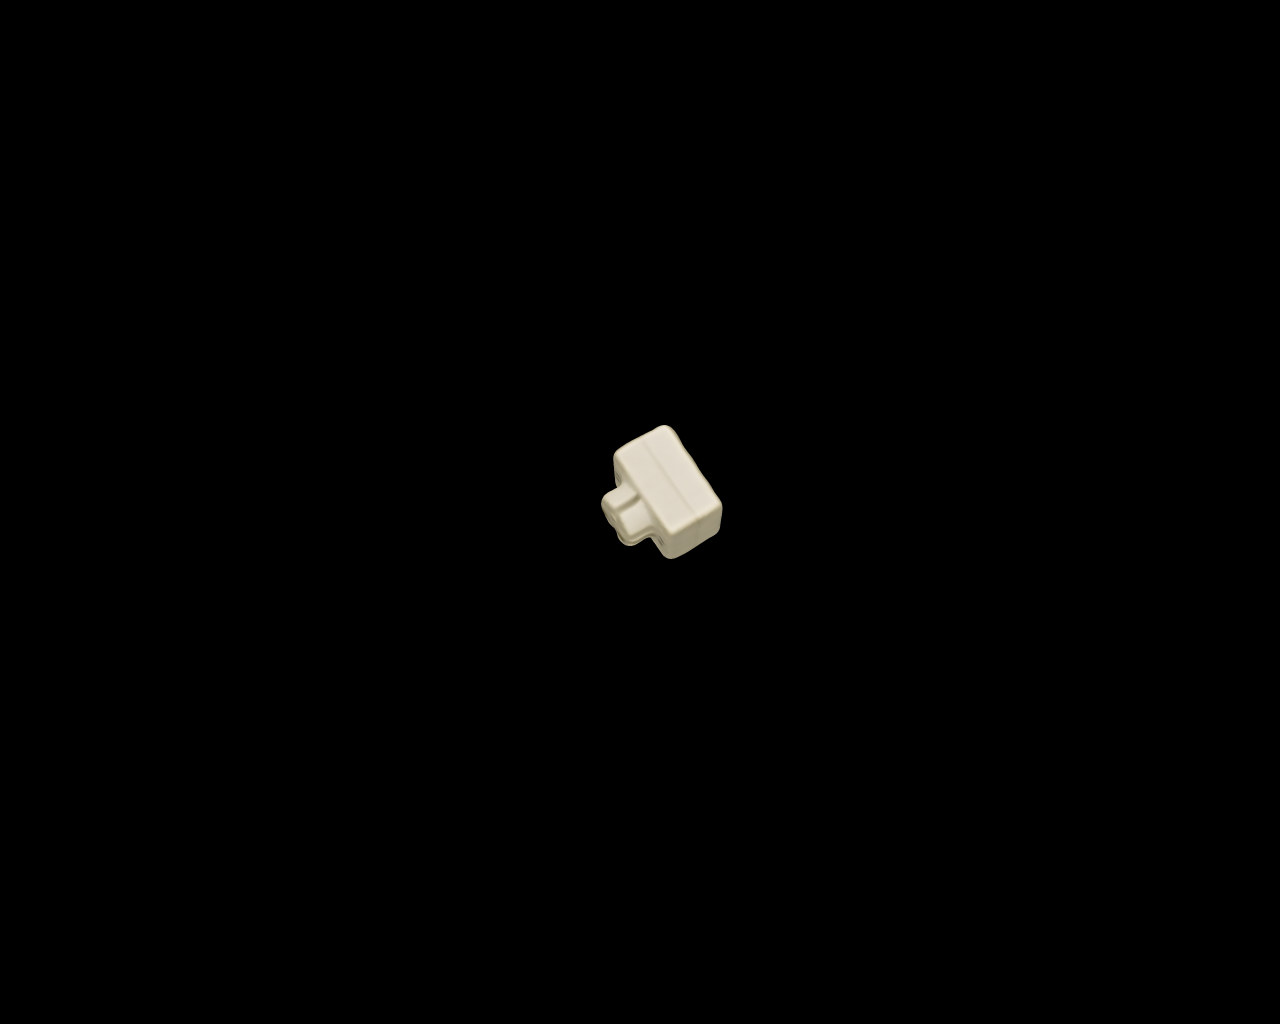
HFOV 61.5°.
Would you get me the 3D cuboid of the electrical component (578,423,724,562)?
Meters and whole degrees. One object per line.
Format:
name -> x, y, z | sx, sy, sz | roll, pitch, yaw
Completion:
electrical component -> 0.001, -0.003, 0.650 | 0.077, 0.066, 0.047 | -30, -19, -12
